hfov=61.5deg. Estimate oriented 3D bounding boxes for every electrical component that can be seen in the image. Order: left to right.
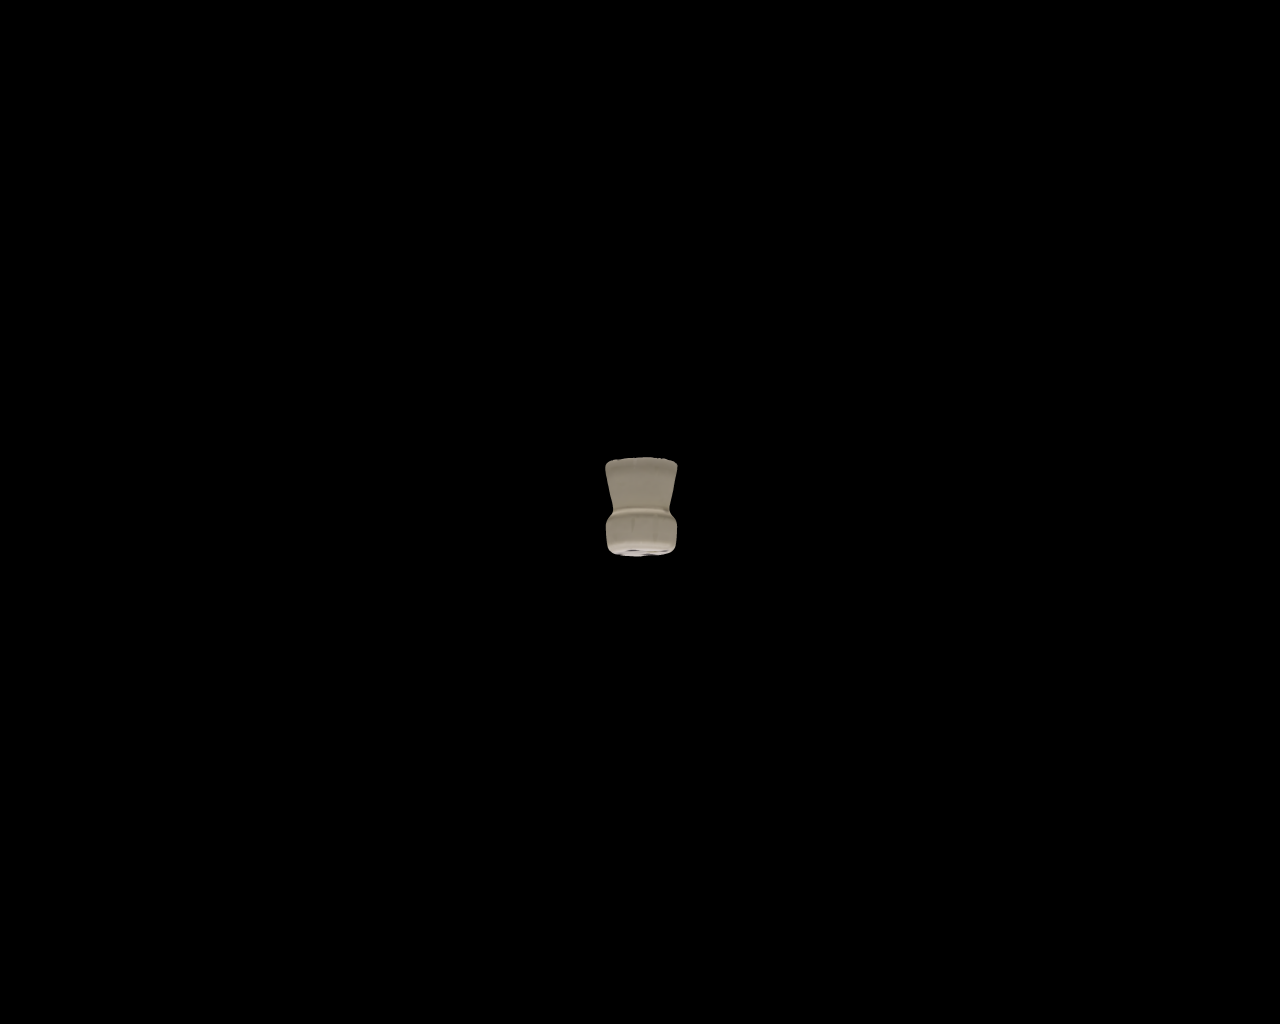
[{"bbox_3d":[0.001,-0.003,0.650,0.045,0.055,0.045,0,-9,0],"label":"electrical component"}]
